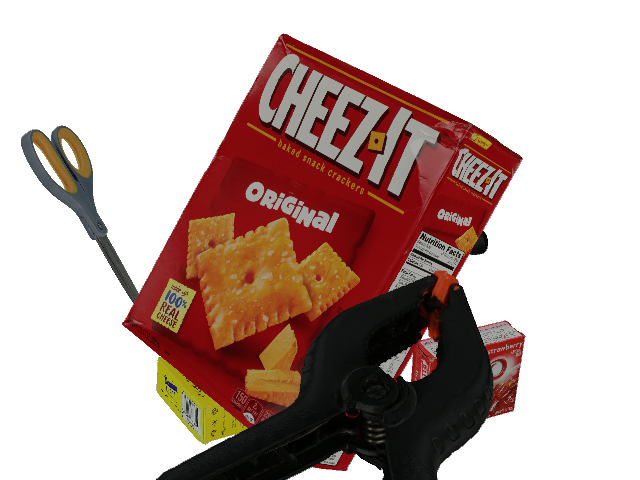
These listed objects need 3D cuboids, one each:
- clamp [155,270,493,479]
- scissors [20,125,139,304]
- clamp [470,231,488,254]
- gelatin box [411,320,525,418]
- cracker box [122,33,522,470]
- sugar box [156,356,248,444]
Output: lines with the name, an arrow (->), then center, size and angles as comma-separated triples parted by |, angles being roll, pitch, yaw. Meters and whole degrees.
clamp -> 0.028, 0.078, 0.420 | 0.120, 0.039, 0.171 | 29, 51, 21
scissors -> -0.212, -0.027, 1.011 | 0.016, 0.201, 0.096 | -24, 26, 20
clamp -> 0.071, -0.051, 0.994 | 0.210, 0.036, 0.164 | 11, 32, 19
gelatin box -> 0.115, 0.108, 0.842 | 0.089, 0.073, 0.030 | -11, 30, -24
cracker box -> -0.006, 0.003, 0.642 | 0.164, 0.214, 0.072 | 33, 6, 38
sugar box -> -0.051, 0.125, 0.981 | 0.175, 0.048, 0.093 | -14, 32, -31
